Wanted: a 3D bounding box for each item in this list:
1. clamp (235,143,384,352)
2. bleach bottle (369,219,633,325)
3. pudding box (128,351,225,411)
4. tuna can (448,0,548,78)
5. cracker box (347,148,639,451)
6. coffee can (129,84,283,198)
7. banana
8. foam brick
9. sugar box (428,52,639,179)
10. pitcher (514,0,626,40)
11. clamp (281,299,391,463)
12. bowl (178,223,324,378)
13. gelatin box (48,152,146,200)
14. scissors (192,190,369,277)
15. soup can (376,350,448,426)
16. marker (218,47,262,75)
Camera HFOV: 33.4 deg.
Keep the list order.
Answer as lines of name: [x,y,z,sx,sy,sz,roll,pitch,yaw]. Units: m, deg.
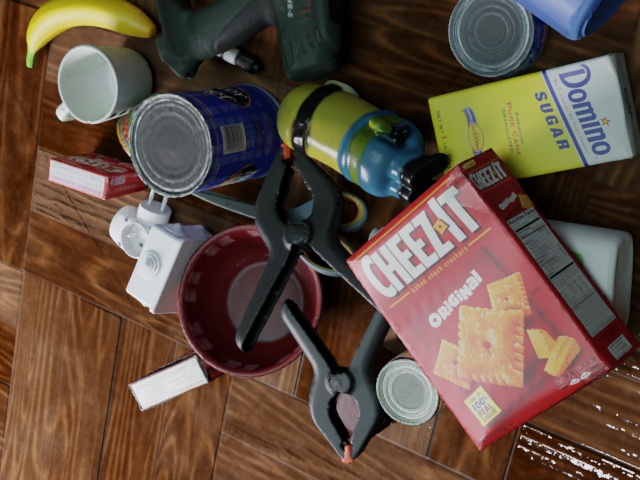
clamp: [-0.007,0.001,1.054,0.165,0.036,0.210,-7,72,19]
bleach bottle: [0.161,0.025,1.005,0.251,0.067,0.102,8,106,32]
pudding box: [-0.144,0.147,1.195,0.114,0.089,0.039,-28,86,33]
tuna can: [0.161,-0.191,0.972,0.086,0.033,0.086,7,105,30]
cracker box: [0.145,0.055,0.940,0.214,0.071,0.164,54,129,9]
coffee can: [-0.111,-0.104,1.091,0.103,0.140,0.103,7,104,29]
banana: [-0.270,-0.249,1.218,0.198,0.037,0.069,-6,116,33]
foam brick: [0.054,0.158,1.101,0.051,0.052,0.078,32,116,21]
sugar box: [0.193,-0.104,0.965,0.177,0.048,0.093,-11,96,33]
pitcher: [0.158,-0.285,0.889,0.243,0.149,0.145,42,118,14]
clamp: [0.033,0.131,1.055,0.120,0.039,0.171,-14,91,28]
bowl: [-0.067,0.065,1.135,0.162,0.055,0.162,-2,83,16]
gelatin box: [-0.253,-0.075,1.222,0.089,0.073,0.030,17,108,27]
scissors: [-0.036,-0.037,1.104,0.202,0.016,0.096,34,84,17]
soup can: [0.106,0.132,1.035,0.069,0.102,0.068,7,104,29]
marker: [-0.112,-0.207,1.140,0.121,0.020,0.020,30,114,22]
